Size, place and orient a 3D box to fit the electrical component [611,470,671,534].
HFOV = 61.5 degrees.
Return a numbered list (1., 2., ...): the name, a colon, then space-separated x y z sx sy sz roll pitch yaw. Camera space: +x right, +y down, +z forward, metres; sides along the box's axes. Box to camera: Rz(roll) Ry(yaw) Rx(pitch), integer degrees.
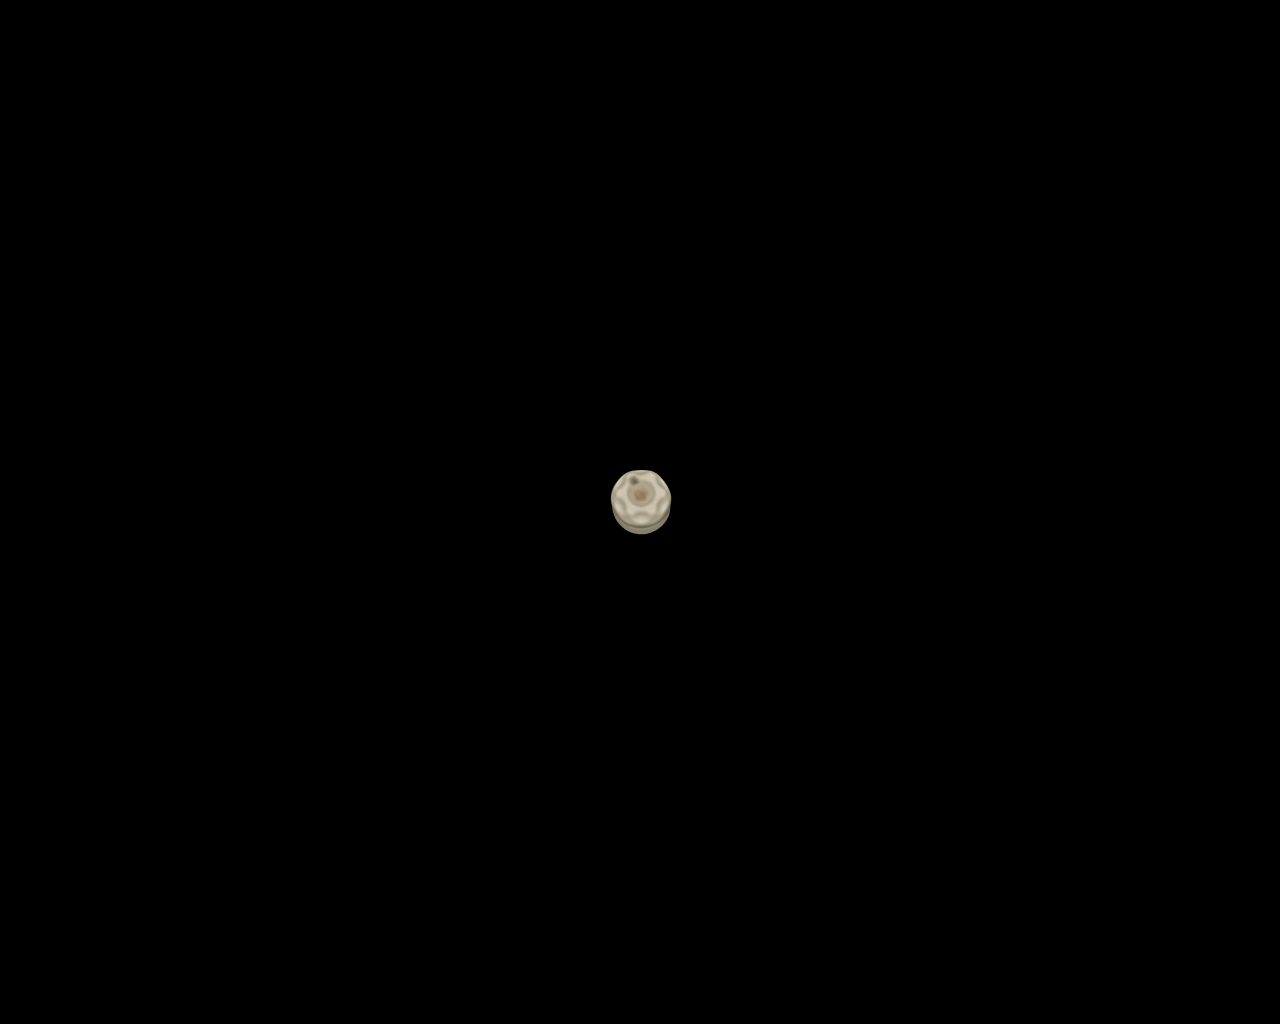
1. electrical component: 0.001 -0.003 0.650 0.035 0.035 0.061 0 -16 0
